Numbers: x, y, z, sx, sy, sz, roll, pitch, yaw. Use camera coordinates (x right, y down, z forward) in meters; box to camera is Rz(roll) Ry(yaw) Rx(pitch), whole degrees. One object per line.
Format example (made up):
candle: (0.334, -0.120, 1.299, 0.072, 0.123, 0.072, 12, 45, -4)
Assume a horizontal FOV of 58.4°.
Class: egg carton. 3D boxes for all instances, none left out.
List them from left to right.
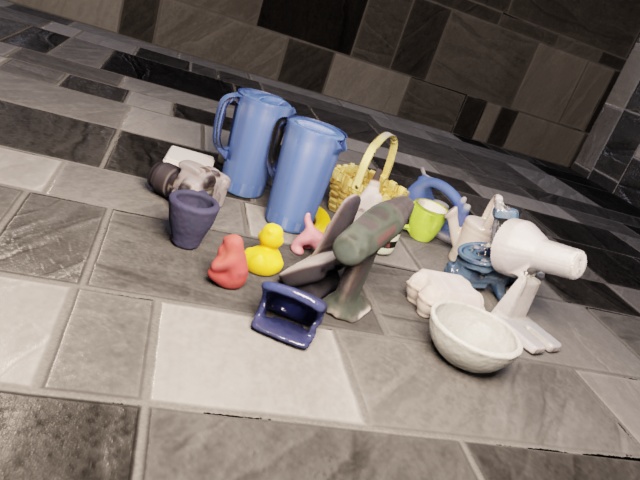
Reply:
egg carton: (0.248, 0.112, 1.136, 0.151, 0.069, 0.107, 10, 24, -23)

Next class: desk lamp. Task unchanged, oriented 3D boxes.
desk lamp: (0.428, 0.085, 1.156, 0.118, 0.213, 0.202, 1, 28, -37)

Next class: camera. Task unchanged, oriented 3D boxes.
camera: (-0.280, -0.125, 1.208, 0.136, 0.101, 0.143, 26, 23, 15)

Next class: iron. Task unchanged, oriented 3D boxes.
iron: (0.339, -0.092, 1.585, 0.119, 0.141, 0.257, -4, 32, -44)

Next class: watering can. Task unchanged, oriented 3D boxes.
watering can: (0.390, -0.025, 1.402, 0.173, 0.194, 0.101, 14, 23, -12)

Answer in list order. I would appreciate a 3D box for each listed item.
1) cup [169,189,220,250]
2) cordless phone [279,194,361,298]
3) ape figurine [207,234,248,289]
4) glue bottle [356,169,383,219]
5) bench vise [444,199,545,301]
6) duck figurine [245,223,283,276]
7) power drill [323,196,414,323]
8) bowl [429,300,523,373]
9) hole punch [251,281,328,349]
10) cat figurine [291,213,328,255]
cup: (-0.236, -0.038, 1.052, 0.092, 0.095, 0.117, 18, 22, -4)
cordless phone: (0.010, 0.004, 1.038, 0.094, 0.185, 0.148, 26, 23, 15)
ape figurine: (-0.152, 0.031, 0.965, 0.076, 0.092, 0.078, 31, 25, 27)
glue bottle: (0.112, -0.087, 1.346, 0.078, 0.173, 0.037, 17, 22, -6)
bench vise: (0.403, 0.022, 1.272, 0.208, 0.220, 0.121, 10, 24, -22)
duck figurine: (-0.097, 0.012, 1.062, 0.077, 0.086, 0.105, 22, 22, 5)
power drill: (0.081, 0.030, 1.004, 0.075, 0.208, 0.230, 28, 24, 20)
bowl: (0.256, 0.177, 0.986, 0.167, 0.075, 0.167, 17, 22, -7)
hole punch: (-0.044, 0.100, 0.897, 0.108, 0.091, 0.101, 21, 22, 4)
cat figurine: (0.018, -0.011, 1.168, 0.127, 0.118, 0.067, 24, 23, 12)
